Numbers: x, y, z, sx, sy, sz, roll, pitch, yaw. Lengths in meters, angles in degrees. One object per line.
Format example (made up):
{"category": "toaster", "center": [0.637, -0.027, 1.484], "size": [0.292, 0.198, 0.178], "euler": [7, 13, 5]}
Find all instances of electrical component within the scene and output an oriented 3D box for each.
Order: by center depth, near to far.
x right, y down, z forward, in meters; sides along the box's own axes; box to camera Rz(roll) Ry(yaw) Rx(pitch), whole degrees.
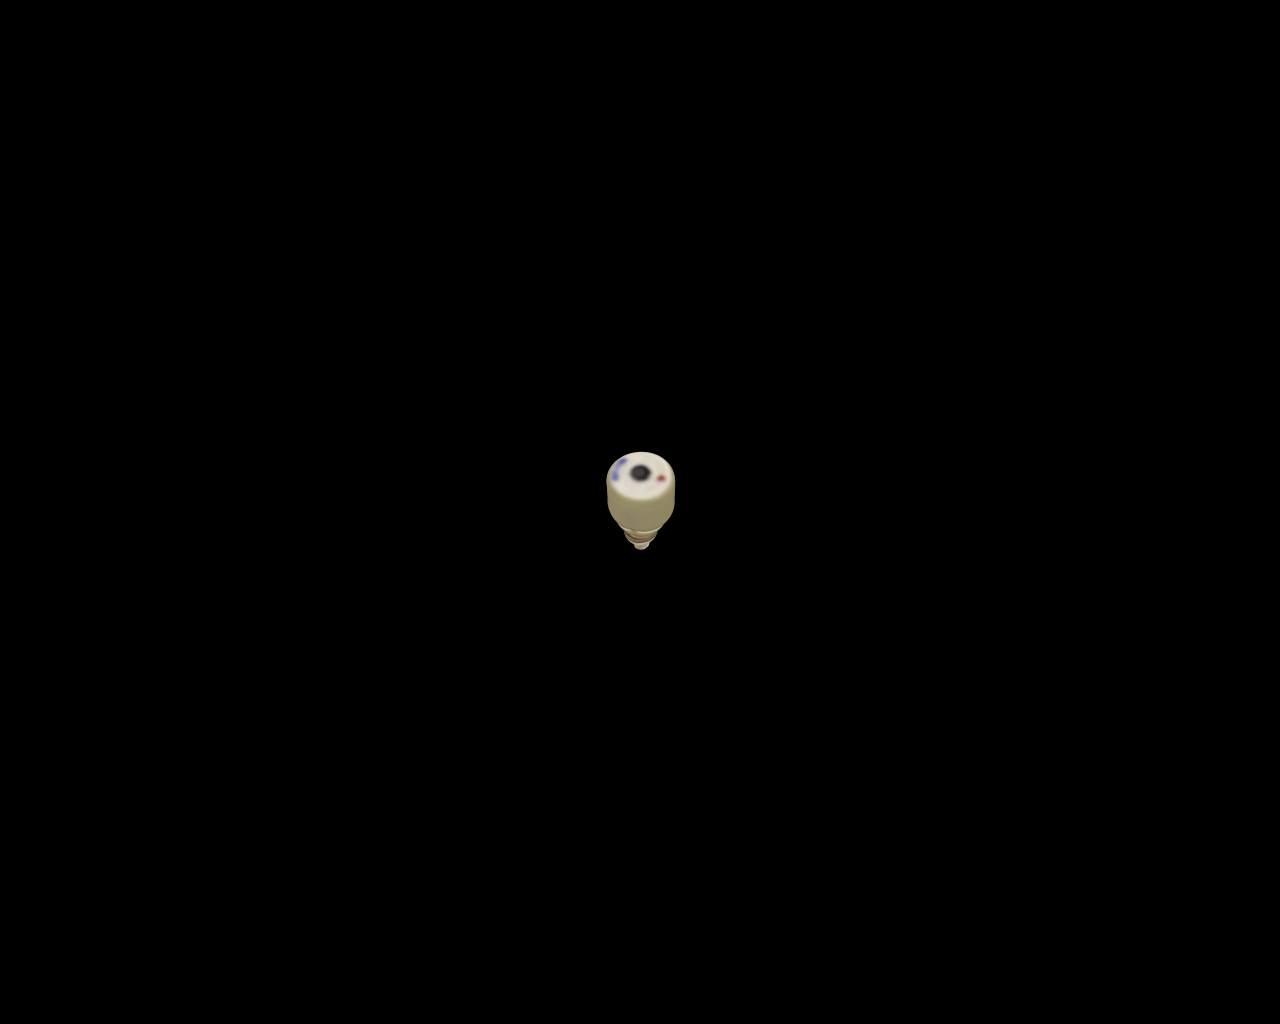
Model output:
{"category": "electrical component", "center": [0.001, -0.003, 0.650], "size": [0.040, 0.040, 0.078], "euler": [0, -36, 0]}
